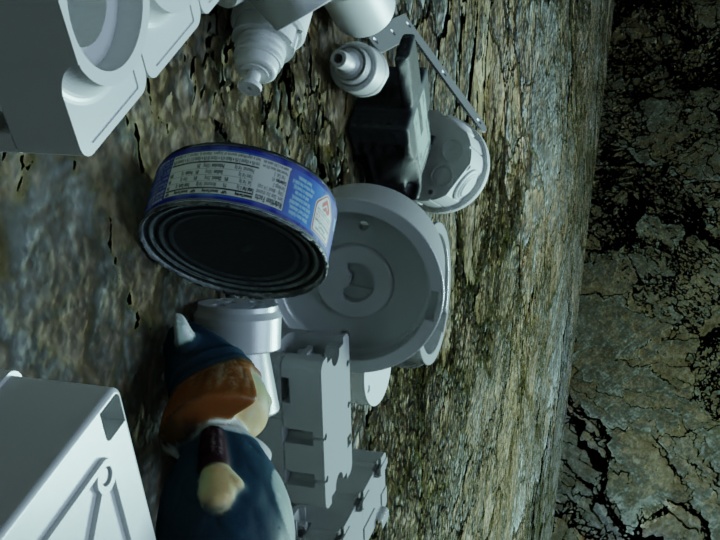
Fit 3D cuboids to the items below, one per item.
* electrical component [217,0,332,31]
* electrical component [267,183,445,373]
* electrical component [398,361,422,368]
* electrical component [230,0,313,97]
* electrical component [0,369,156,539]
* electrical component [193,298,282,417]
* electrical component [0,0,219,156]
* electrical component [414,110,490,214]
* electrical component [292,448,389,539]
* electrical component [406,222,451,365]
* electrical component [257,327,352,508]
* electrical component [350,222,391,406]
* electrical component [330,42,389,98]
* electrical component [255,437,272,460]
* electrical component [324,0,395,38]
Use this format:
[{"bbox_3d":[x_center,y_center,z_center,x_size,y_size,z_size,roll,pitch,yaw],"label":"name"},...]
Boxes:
[{"bbox_3d":[-0.054,-0.149,0.506,0.079,0.043,0.077,-37,105,-25],"label":"electrical component"},{"bbox_3d":[0.000,0.000,0.644,0.060,0.108,0.108,-62,152,-67],"label":"electrical component"},{"bbox_3d":[0.043,0.049,0.905,0.055,0.045,0.045,-66,154,-50],"label":"electrical component"},{"bbox_3d":[-0.048,-0.125,0.557,0.040,0.040,0.078,65,33,-59],"label":"electrical component"},{"bbox_3d":[-0.116,0.108,0.355,0.108,0.056,0.108,-62,151,-54],"label":"electrical component"},{"bbox_3d":[-0.062,0.044,0.544,0.045,0.045,0.055,-18,111,-73],"label":"electrical component"},{"bbox_3d":[-0.092,-0.116,0.369,0.150,0.062,0.089,-67,156,-47],"label":"electrical component"},{"bbox_3d":[0.061,-0.088,0.872,0.051,0.080,0.080,16,79,-68],"label":"electrical component"},{"bbox_3d":[-0.025,0.155,0.665,0.121,0.063,0.078,-50,141,-64],"label":"electrical component"},{"bbox_3d":[0.028,0.016,0.816,0.108,0.060,0.108,4,90,-73],"label":"electrical component"},{"bbox_3d":[-0.039,0.082,0.612,0.050,0.056,0.089,-47,139,-65],"label":"electrical component"},{"bbox_3d":[0.013,0.025,0.735,0.052,0.074,0.138,-21,115,-66],"label":"electrical component"},{"bbox_3d":[-0.004,-0.135,0.714,0.061,0.035,0.035,-2,96,-71],"label":"electrical component"},{"bbox_3d":[-0.071,0.112,0.534,0.048,0.048,0.062,-13,113,-73],"label":"electrical component"},{"bbox_3d":[-0.008,-0.183,0.673,0.081,0.043,0.043,44,53,-69],"label":"electrical component"}]
